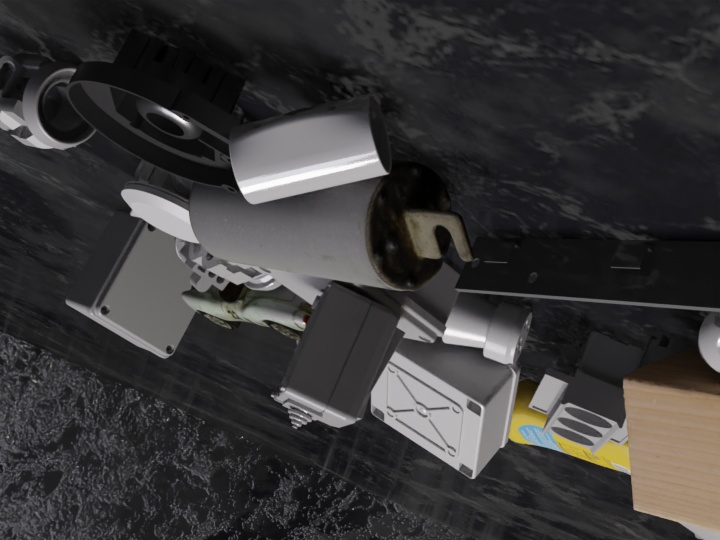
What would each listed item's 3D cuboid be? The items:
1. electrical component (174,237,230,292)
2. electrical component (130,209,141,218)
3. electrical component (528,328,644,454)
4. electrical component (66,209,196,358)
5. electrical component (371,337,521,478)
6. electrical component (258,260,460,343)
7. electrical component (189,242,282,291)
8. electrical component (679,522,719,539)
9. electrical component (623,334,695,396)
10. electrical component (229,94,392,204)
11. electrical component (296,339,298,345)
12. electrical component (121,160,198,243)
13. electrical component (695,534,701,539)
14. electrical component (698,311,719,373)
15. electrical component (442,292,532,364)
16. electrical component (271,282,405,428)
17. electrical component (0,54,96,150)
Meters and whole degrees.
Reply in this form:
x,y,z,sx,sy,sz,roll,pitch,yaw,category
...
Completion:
x,y,z,sx,sy,sz,roll,pitch,yaw,category
-0.126,-0.019,0.905,0.048,0.066,0.055,39,178,-40,electrical component
-0.145,-0.051,0.859,0.065,0.044,0.044,23,165,-14,electrical component
0.175,0.092,0.806,0.079,0.063,0.121,22,164,10,electrical component
-0.210,0.013,1.043,0.056,0.108,0.109,14,162,42,electrical component
0.065,0.094,0.853,0.109,0.056,0.108,30,145,25,electrical component
0.000,0.000,0.778,0.109,0.056,0.109,7,157,47,electrical component
-0.085,-0.018,0.838,0.078,0.058,0.057,-20,146,32,electrical component
0.264,0.144,0.771,0.060,0.108,0.108,28,166,13,electrical component
0.204,0.071,0.724,0.040,0.046,0.040,23,165,7,electrical component
-0.023,-0.068,0.588,0.077,0.043,0.079,-12,-168,13,electrical component
-0.015,0.062,0.996,0.076,0.083,0.047,-11,-178,-29,electrical component
-0.132,-0.057,0.800,0.080,0.051,0.080,22,164,7,electrical component
0.316,0.191,0.911,0.057,0.078,0.058,10,169,-21,electrical component
0.214,0.041,0.614,0.043,0.043,0.062,24,166,4,electrical component
0.094,0.041,0.795,0.055,0.045,0.045,19,164,17,electrical component
-0.016,0.066,0.727,0.061,0.096,0.061,25,165,-5,electrical component
-0.210,-0.112,0.725,0.057,0.058,0.078,14,162,42,electrical component
